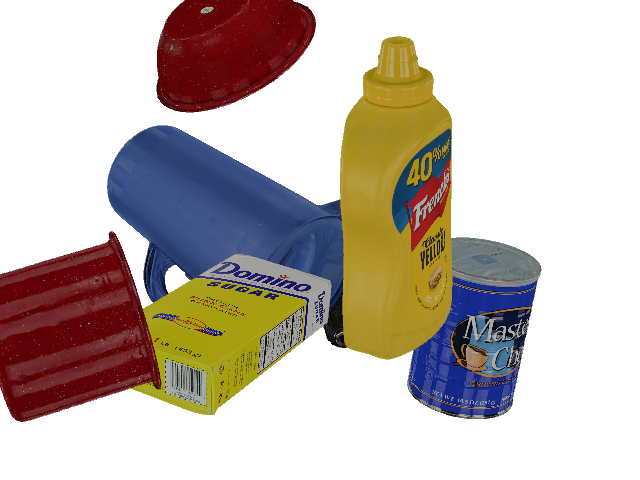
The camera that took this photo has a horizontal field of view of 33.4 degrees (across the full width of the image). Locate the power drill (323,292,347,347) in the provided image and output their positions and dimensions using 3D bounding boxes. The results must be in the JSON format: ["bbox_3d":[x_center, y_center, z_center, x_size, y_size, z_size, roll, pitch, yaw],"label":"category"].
[{"bbox_3d":[0.089,0.062,1.223,0.187,0.057,0.184,-1,28,-2],"label":"power drill"}]

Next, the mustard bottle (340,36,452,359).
[{"bbox_3d":[0.048,-0.030,0.653,0.058,0.192,0.096,15,33,30],"label":"mustard bottle"}]

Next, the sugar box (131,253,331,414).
[{"bbox_3d":[-0.072,0.064,0.802,0.093,0.048,0.176,16,27,23],"label":"sugar box"}]

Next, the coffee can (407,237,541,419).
[{"bbox_3d":[0.142,0.080,0.997,0.103,0.140,0.103,7,20,-3],"label":"coffee can"}]

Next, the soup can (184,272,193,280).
[{"bbox_3d":[-0.137,-0.006,1.321,0.068,0.102,0.068,0,26,0],"label":"soup can"}]

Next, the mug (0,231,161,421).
[{"bbox_3d":[-0.144,0.051,0.604,0.081,0.093,0.117,-17,1,-14],"label":"mug"}]

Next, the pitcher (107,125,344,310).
[{"bbox_3d":[-0.101,-0.008,1.021,0.243,0.145,0.148,33,35,33],"label":"pitcher"}]

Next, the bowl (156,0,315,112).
[{"bbox_3d":[-0.088,-0.187,0.961,0.162,0.162,0.055,0,-44,34],"label":"bowl"}]
